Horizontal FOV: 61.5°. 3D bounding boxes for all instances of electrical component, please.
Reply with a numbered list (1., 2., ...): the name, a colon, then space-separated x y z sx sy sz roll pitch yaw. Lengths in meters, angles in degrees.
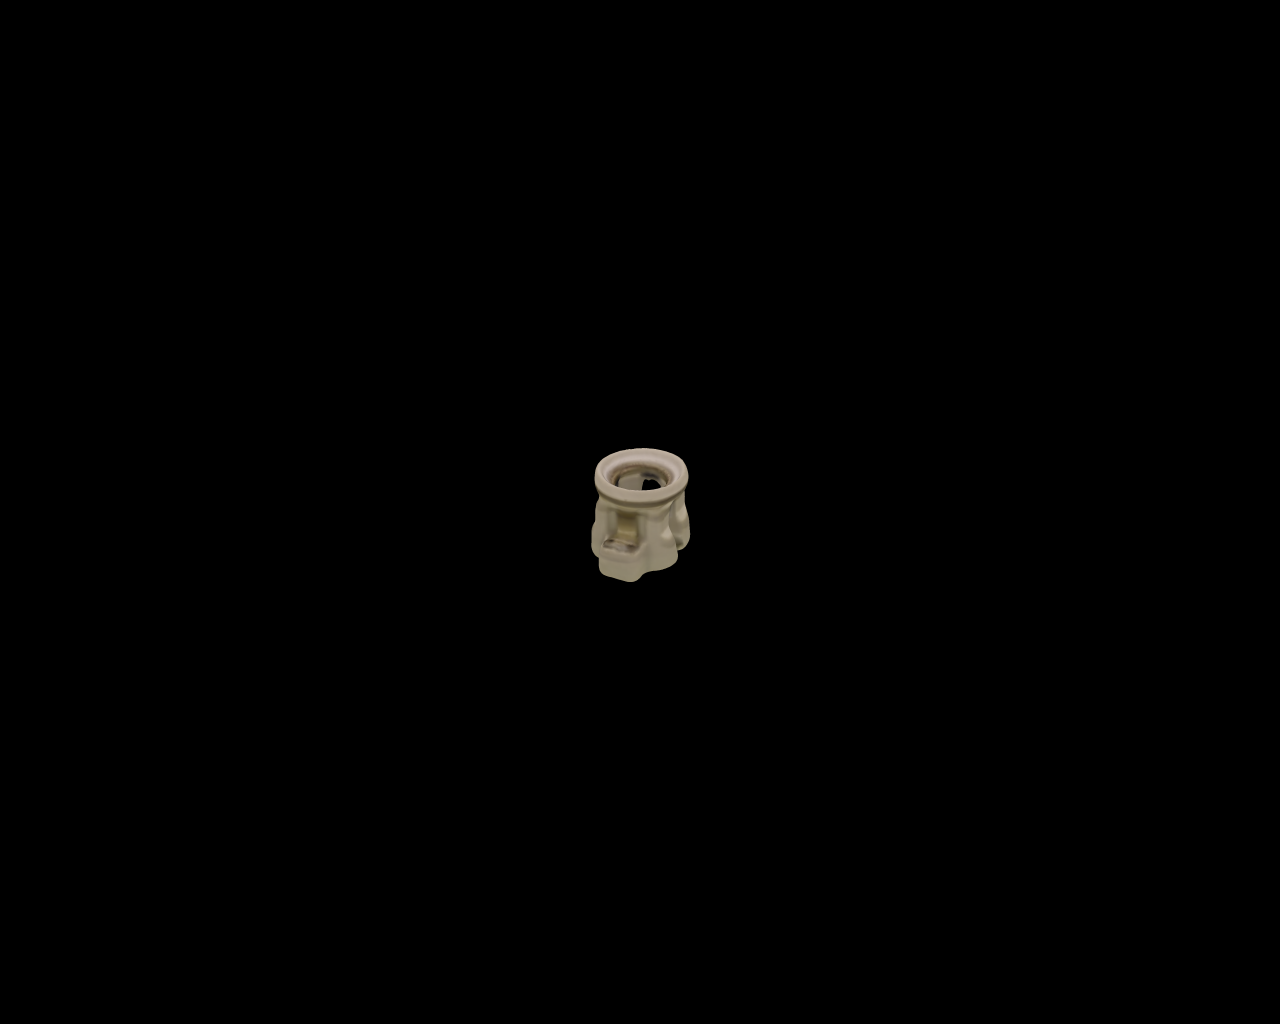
1. electrical component: 0.001 -0.003 0.650 0.058 0.056 0.078 12 33 19
